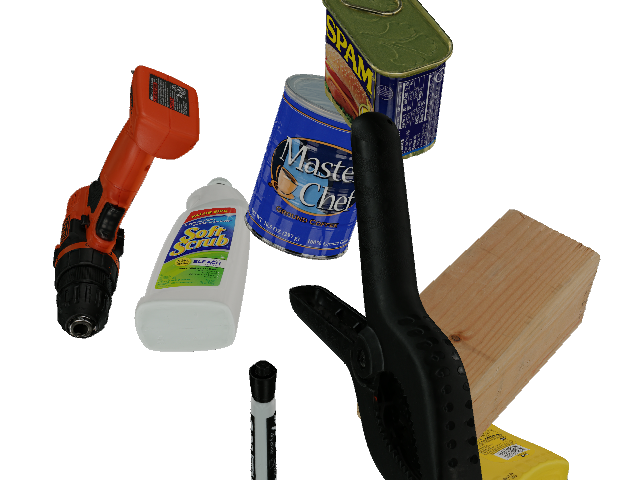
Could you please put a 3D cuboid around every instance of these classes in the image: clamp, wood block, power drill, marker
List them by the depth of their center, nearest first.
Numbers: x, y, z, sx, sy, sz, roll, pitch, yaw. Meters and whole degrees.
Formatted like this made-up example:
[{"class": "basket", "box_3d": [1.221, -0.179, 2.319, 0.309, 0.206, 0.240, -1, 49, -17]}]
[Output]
[{"class": "clamp", "box_3d": [0.037, 0.049, 0.549, 0.036, 0.165, 0.210, -6, 47, -21]}, {"class": "marker", "box_3d": [-0.040, 0.132, 0.745, 0.020, 0.121, 0.020, 1, 35, -1]}, {"class": "wood block", "box_3d": [0.129, 0.075, 0.863, 0.091, 0.090, 0.205, 31, 51, 27]}, {"class": "power drill", "box_3d": [-0.163, -0.034, 0.866, 0.057, 0.188, 0.184, 22, 29, -24]}]

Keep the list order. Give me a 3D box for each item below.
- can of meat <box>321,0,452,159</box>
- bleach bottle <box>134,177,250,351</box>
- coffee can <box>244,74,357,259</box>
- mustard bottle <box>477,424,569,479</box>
[{"class": "can of meat", "box_3d": [0.041, -0.115, 0.713, 0.057, 0.102, 0.084, -20, -37, -16]}, {"class": "bleach bottle", "box_3d": [-0.127, 0.012, 1.137, 0.102, 0.068, 0.250, -1, 36, 2]}, {"class": "coffee can", "box_3d": [-0.002, -0.068, 0.979, 0.102, 0.140, 0.103, 16, 24, -7]}, {"class": "mustard bottle", "box_3d": [0.135, 0.202, 1.027, 0.096, 0.058, 0.192, -14, 24, -38]}]
